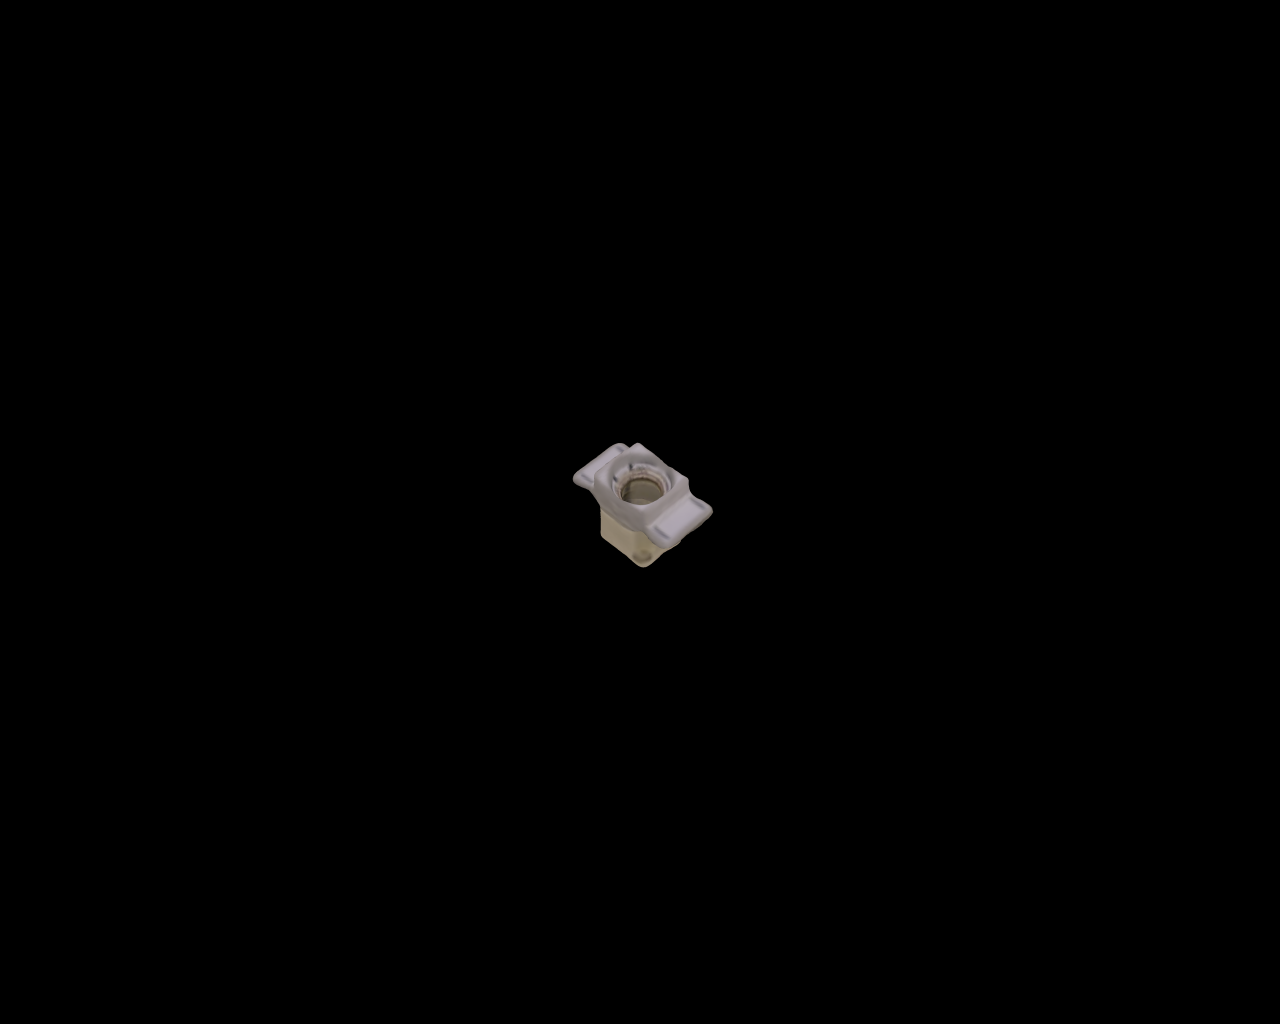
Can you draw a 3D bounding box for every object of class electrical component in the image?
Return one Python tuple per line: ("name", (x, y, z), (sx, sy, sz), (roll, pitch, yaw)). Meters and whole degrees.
("electrical component", (0.001, -0.003, 0.650), (0.042, 0.063, 0.081), (-36, 58, -27))
